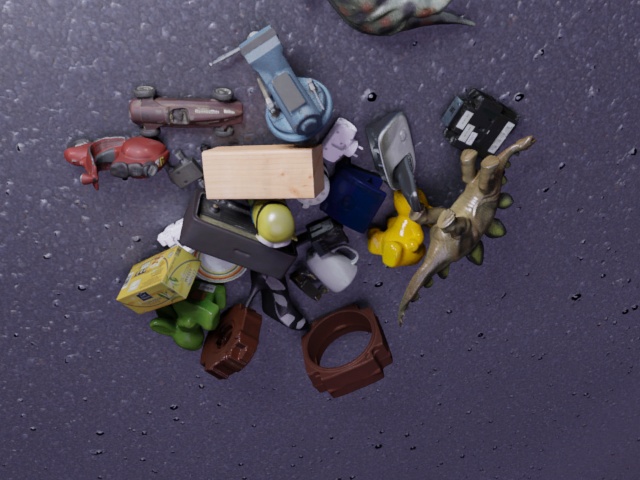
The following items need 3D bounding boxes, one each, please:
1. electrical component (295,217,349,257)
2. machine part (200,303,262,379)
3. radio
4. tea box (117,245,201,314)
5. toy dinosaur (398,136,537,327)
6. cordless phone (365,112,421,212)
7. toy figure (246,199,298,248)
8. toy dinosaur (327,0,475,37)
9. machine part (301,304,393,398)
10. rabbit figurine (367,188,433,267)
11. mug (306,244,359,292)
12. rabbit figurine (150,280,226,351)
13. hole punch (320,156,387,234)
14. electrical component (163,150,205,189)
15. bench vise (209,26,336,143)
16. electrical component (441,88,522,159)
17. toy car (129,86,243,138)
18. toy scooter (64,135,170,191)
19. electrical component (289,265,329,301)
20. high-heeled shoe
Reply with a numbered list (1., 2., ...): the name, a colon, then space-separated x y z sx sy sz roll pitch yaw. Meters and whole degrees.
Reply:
1. electrical component: -0.002 -0.004 1.174 0.119 0.075 0.047 -29 126 5
2. machine part: -0.208 0.232 1.247 0.056 0.179 0.179 36 112 -27
3. radio: -0.165 -0.013 1.099 0.229 0.131 0.073 23 118 -25
4. tea box: -0.337 0.085 1.122 0.170 0.098 0.068 -18 133 37
5. toy dinosaur: 0.284 -0.020 1.106 0.471 0.105 0.198 -49 130 7
6. cordless phone: 0.152 -0.146 1.032 0.089 0.184 0.146 -16 128 6
7. toy figure: -0.099 -0.054 1.052 0.082 0.180 0.089 -15 125 -3
8. toy dinosaur: 0.079 -0.410 0.872 0.192 0.131 0.404 -35 130 30
9. machine part: 0.060 0.262 1.302 0.201 0.201 0.087 -23 124 6
10. rabbit figurine: 0.198 -0.035 1.172 0.162 0.122 0.173 0 107 -15
11. mug: 0.028 0.051 1.218 0.107 0.081 0.109 37 116 -21
12. rabbit figurine: -0.303 0.186 1.225 0.159 0.121 0.170 12 121 -11
13. hole punch: 0.069 -0.087 1.121 0.116 0.092 0.142 17 124 -18
14. electrical component: -0.266 -0.131 1.061 0.063 0.021 0.093 -29 127 11
15. bench vise: -0.055 -0.249 0.943 0.129 0.224 0.240 -43 157 1
16. electrical component: 0.316 -0.233 1.079 0.134 0.058 0.114 20 118 -23
17. toy car: -0.242 -0.229 0.976 0.202 0.053 0.089 0 123 -10
18. toy scooter: -0.367 -0.138 0.965 0.184 0.135 0.075 -1 125 -12
19. electrical component: -0.026 0.101 1.250 0.045 0.078 0.102 -47 119 -7
20. high-heeled shoe: -0.082 0.123 1.274 0.248 0.086 0.145 32 85 -48
